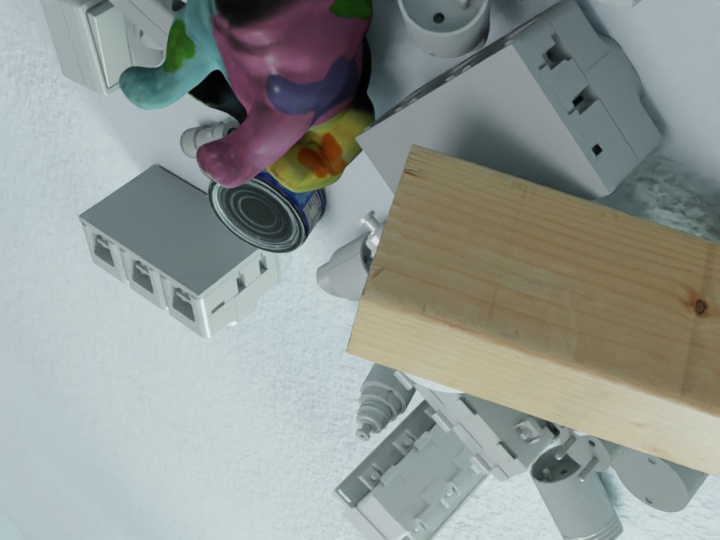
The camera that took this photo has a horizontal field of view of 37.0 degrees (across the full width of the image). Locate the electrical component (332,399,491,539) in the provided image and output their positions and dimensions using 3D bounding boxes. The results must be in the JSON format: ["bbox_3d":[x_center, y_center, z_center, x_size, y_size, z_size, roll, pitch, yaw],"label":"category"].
[{"bbox_3d":[0.050,0.154,0.819,0.078,0.121,0.063,45,146,6],"label":"electrical component"}]

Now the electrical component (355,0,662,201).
[{"bbox_3d":[0.079,-0.074,0.594,0.089,0.062,0.150,55,148,-9],"label":"electrical component"}]

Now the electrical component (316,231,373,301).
[{"bbox_3d":[0.000,0.000,0.791,0.043,0.043,0.081,53,149,-6],"label":"electrical component"}]

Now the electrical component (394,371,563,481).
[{"bbox_3d":[0.084,0.083,0.756,0.121,0.063,0.079,48,149,2],"label":"electrical component"}]

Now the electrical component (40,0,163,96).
[{"bbox_3d":[-0.194,-0.180,0.822,0.061,0.062,0.096,28,143,31],"label":"electrical component"}]

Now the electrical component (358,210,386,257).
[{"bbox_3d":[0.030,-0.003,0.630,0.078,0.040,0.040,47,149,1],"label":"electrical component"}]

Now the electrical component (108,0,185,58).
[{"bbox_3d":[-0.142,-0.183,0.767,0.083,0.047,0.075,43,148,11],"label":"electrical component"}]

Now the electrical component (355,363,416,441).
[{"bbox_3d":[0.018,0.102,0.851,0.040,0.078,0.040,19,140,17],"label":"electrical component"}]

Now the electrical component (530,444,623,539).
[{"bbox_3d":[0.159,0.170,0.776,0.043,0.043,0.081,-1,123,52],"label":"electrical component"}]

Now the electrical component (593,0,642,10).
[{"bbox_3d":[0.099,-0.159,0.479,0.096,0.062,0.061,20,138,39],"label":"electrical component"}]

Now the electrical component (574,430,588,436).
[{"bbox_3d":[0.163,0.066,0.636,0.064,0.081,0.042,35,154,-20],"label":"electrical component"}]

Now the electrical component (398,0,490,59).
[{"bbox_3d":[0.044,-0.130,0.543,0.043,0.043,0.081,46,-175,5],"label":"electrical component"}]

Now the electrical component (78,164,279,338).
[{"bbox_3d":[-0.154,-0.015,0.922,0.150,0.089,0.061,30,144,28],"label":"electrical component"}]

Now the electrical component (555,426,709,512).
[{"bbox_3d":[0.152,0.102,0.681,0.138,0.074,0.052,44,148,9],"label":"electrical component"}]

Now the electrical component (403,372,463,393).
[{"bbox_3d":[0.064,0.029,0.685,0.108,0.108,0.060,25,147,35],"label":"electrical component"}]

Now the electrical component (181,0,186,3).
[{"bbox_3d":[-0.095,-0.203,0.679,0.089,0.056,0.050,33,145,24],"label":"electrical component"}]
